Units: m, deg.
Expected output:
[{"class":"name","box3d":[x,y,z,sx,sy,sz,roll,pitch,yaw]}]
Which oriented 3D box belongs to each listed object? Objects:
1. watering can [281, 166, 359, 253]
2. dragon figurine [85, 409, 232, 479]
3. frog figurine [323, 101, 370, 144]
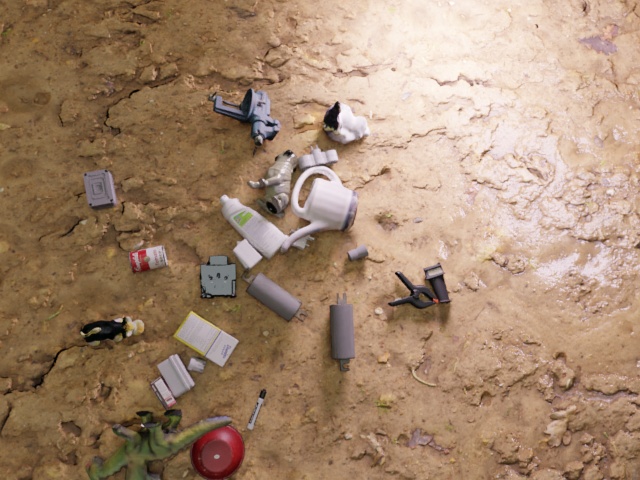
[{"class":"watering can","box3d":[0.005,-0.085,1.680,0.224,0.102,0.355,19,63,-6]},{"class":"dragon figurine","box3d":[-0.461,0.621,1.459,0.410,0.122,0.243,1,87,-2]},{"class":"frog figurine","box3d":[0.093,-0.403,1.794,0.159,0.121,0.139,5,65,-45]}]
